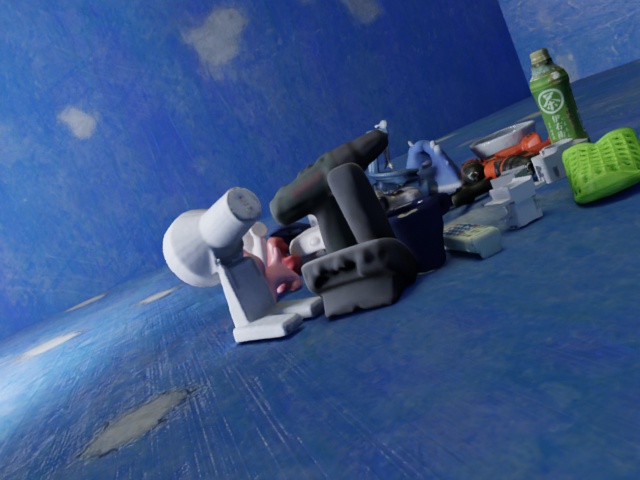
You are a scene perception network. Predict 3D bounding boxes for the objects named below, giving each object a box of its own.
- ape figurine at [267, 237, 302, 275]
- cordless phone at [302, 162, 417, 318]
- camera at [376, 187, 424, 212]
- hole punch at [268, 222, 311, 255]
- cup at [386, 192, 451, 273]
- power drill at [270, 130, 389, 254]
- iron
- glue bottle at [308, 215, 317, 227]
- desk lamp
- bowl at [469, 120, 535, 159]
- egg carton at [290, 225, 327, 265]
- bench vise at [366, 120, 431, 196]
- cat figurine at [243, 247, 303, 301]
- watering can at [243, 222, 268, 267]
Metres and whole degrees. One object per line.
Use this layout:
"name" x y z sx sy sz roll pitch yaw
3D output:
"ape figurine" -0.077 0.036 1.164 0.076 0.092 0.077 -25 8 -9
"cordless phone" 0.034 -0.002 0.763 0.147 0.185 0.094 -20 9 24
"camera" 0.131 -0.055 1.131 0.143 0.101 0.137 -24 8 -1
"hole punch" -0.057 -0.008 1.390 0.108 0.091 0.101 -17 11 38
"cup" 0.148 -0.009 0.807 0.118 0.095 0.091 -27 9 -24
"power drill" 0.041 -0.049 0.964 0.229 0.208 0.075 -22 9 11
"iron" 0.286 -0.195 1.452 0.119 0.141 0.258 -25 8 -7
"glue bottle" -0.004 -0.063 1.308 0.037 0.173 0.078 -28 9 -26
"desk lamp" -0.119 0.036 0.851 0.202 0.213 0.118 -16 12 44
"bowl" 0.467 -0.235 1.437 0.167 0.075 0.167 -23 8 4
"egg carton" 0.011 0.004 1.198 0.150 0.069 0.107 -20 9 24
"bench vise" 0.141 -0.163 1.376 0.208 0.220 0.121 -26 9 -15
"cat figurine" -0.107 0.057 1.020 0.128 0.118 0.067 -31 11 -40
"watering can" -0.164 0.000 1.274 0.172 0.194 0.101 -18 10 35
